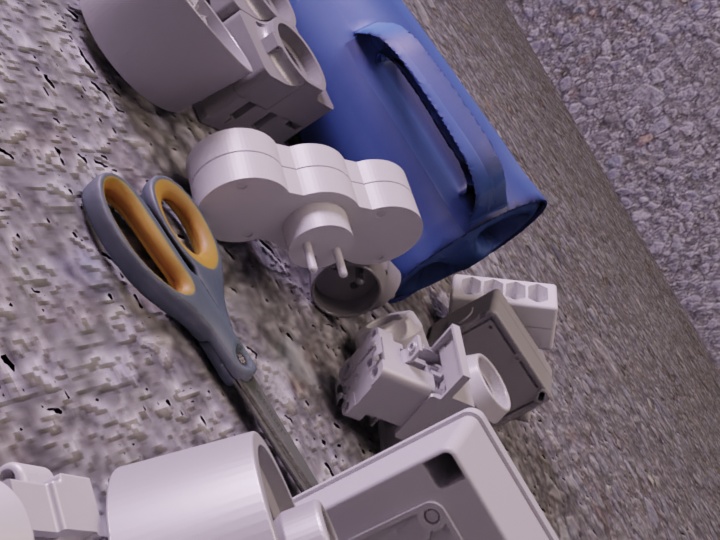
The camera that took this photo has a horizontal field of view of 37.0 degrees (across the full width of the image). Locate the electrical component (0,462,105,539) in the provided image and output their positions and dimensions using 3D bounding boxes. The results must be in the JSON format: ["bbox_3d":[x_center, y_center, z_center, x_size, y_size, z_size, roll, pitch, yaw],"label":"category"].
[{"bbox_3d":[-0.103,0.084,0.306,0.055,0.048,0.066,37,28,-63],"label":"electrical component"}]

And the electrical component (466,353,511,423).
[{"bbox_3d":[0.064,0.085,0.701,0.066,0.055,0.048,46,23,-33],"label":"electrical component"}]

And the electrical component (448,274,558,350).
[{"bbox_3d":[0.112,0.050,0.860,0.047,0.083,0.075,-69,164,-67],"label":"electrical component"}]

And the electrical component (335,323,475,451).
[{"bbox_3d":[0.024,0.067,0.612,0.064,0.081,0.042,24,33,-22],"label":"electrical component"}]

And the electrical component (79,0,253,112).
[{"bbox_3d":[-0.106,-0.139,0.599,0.099,0.064,0.099,49,21,-27],"label":"electrical component"}]

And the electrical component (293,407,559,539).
[{"bbox_3d":[0.029,0.133,0.462,0.108,0.109,0.056,59,22,0],"label":"electrical component"}]

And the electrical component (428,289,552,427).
[{"bbox_3d":[0.101,0.071,0.806,0.096,0.062,0.061,56,19,-10],"label":"electrical component"}]

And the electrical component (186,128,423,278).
[{"bbox_3d":[-0.025,-0.026,0.592,0.138,0.052,0.073,9,47,-32],"label":"electrical component"}]

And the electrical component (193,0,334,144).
[{"bbox_3d":[-0.082,-0.164,0.698,0.089,0.062,0.150,15,48,-64],"label":"electrical component"}]

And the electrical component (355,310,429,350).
[{"bbox_3d":[0.025,0.060,0.663,0.043,0.043,0.062,-49,120,-70],"label":"electrical component"}]

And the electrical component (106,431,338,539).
[{"bbox_3d":[-0.035,0.106,0.359,0.108,0.060,0.108,159,-90,-88],"label":"electrical component"}]

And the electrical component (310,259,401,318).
[{"bbox_3d":[0.000,0.000,0.687,0.079,0.043,0.077,47,23,-33],"label":"electrical component"}]
